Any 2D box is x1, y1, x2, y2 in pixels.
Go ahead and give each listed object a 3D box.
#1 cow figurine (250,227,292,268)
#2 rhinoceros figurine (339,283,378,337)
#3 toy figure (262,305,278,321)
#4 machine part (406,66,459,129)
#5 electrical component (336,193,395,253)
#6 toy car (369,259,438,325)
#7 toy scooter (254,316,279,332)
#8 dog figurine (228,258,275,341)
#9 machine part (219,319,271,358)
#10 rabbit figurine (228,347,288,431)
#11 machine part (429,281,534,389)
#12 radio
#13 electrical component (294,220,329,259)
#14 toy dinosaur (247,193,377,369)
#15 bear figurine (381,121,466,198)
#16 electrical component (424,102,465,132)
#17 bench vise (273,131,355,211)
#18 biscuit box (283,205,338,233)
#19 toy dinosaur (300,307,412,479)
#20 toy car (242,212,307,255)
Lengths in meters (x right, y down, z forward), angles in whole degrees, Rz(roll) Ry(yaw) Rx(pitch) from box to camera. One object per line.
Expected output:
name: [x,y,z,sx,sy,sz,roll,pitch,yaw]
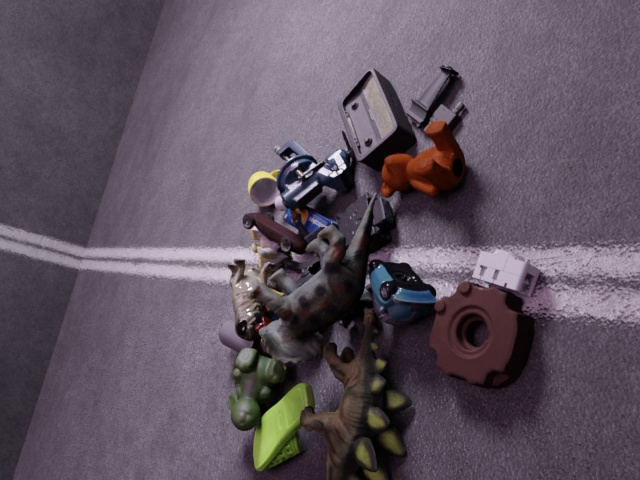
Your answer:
cow figurine: [-0.134,0.001,1.430,0.167,0.098,0.068,-117,21,-50]
rhinoceros figurine: [0.061,0.126,1.136,0.112,0.073,0.191,-57,39,12]
toy figure: [-0.154,0.194,1.382,0.155,0.058,0.064,11,119,51]
machine part: [0.240,-0.312,1.159,0.139,0.039,0.084,-54,30,20]
electrical component: [0.102,-0.033,1.178,0.134,0.058,0.115,-37,49,35]
toy car: [0.143,0.108,1.026,0.162,0.109,0.102,-128,49,-58]
toy scooter: [-0.068,0.184,1.215,0.184,0.135,0.075,-50,39,21]
dog figurine: [-0.180,0.156,1.330,0.172,0.121,0.190,105,170,-75]
machine part: [-0.187,0.255,1.373,0.243,0.079,0.079,8,79,51]
rabbit figurine: [-0.167,0.356,1.239,0.159,0.121,0.170,-54,14,53]
machine part: [0.262,0.156,0.891,0.179,0.056,0.179,-24,57,42]
radio: [0.126,-0.279,1.253,0.131,0.073,0.230,-41,45,31]
electrical component: [-0.002,-0.004,1.190,0.048,0.075,0.119,-35,80,9]
toy dinosaur: [0.006,0.103,1.061,0.405,0.192,0.131,-39,0,16]
bear figurine: [0.187,-0.153,1.079,0.196,0.131,0.120,8,71,46]
electrical component: [0.260,-0.252,1.121,0.094,0.021,0.063,-52,40,20]
bench vise: [-0.032,-0.187,1.335,0.223,0.128,0.241,-47,51,4]
biscuit box: [-0.013,-0.038,1.317,0.203,0.059,0.062,33,99,52]
toy dinosaur: [0.059,0.359,1.003,0.199,0.105,0.471,15,93,48]
toy car: [-0.112,-0.018,1.359,0.202,0.089,0.053,28,116,30]
